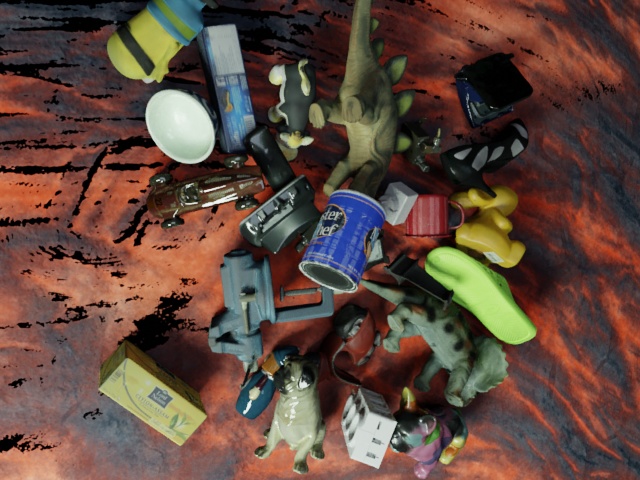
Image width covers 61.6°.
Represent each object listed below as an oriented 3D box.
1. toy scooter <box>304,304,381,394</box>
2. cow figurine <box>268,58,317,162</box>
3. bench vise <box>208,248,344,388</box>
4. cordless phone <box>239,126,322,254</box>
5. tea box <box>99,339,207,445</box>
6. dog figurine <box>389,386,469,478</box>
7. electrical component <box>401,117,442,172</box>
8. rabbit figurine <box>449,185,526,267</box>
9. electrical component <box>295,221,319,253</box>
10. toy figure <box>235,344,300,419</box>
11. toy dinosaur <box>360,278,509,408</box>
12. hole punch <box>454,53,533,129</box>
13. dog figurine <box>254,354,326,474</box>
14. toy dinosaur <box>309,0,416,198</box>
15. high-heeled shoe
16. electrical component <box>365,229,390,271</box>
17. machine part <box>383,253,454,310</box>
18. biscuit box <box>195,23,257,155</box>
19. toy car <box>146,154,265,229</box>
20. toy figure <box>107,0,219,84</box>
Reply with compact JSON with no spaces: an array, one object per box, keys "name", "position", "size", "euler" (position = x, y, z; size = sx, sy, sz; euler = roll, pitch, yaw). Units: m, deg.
[{"name":"toy scooter","position":[0.055,0.220,1.026],"size":[0.135,0.075,0.184],"euler":[44,85,-21]},{"name":"cow figurine","position":[-0.041,-0.217,0.911],"size":[0.068,0.098,0.167],"euler":[-2,98,-28]},{"name":"bench vise","position":[-0.075,0.120,0.931],"size":[0.241,0.129,0.223],"euler":[-6,90,-8]},{"name":"cordless phone","position":[-0.093,-0.083,0.895],"size":[0.146,0.089,0.184],"euler":[-39,123,-12]},{"name":"tea box","position":[-0.276,0.251,0.890],"size":[0.169,0.098,0.068],"euler":[44,82,-23]},{"name":"dog figurine","position":[0.208,0.355,1.037],"size":[0.191,0.109,0.219],"euler":[-27,138,-19]},{"name":"electrical component","position":[0.189,-0.184,1.009],"size":[0.045,0.102,0.078],"euler":[-12,127,-16]},{"name":"rabbit figurine","position":[0.337,-0.044,1.091],"size":[0.162,0.122,0.173],"euler":[37,70,-12]},{"name":"electrical component","position":[-0.002,-0.003,0.998],"size":[0.094,0.021,0.063],"euler":[-46,111,-9]},{"name":"toy figure","position":[-0.095,0.251,0.978],"size":[0.058,0.064,0.154],"euler":[35,86,-13]},{"name":"toy dinosaur","position":[0.236,0.182,1.073],"size":[0.192,0.131,0.404],"euler":[-39,102,-34]},{"name":"hole punch","position":[0.334,-0.293,1.061],"size":[0.142,0.092,0.116],"euler":[-26,77,-13]},{"name":"dog figurine","position":[-0.030,0.290,0.968],"size":[0.121,0.172,0.190],"euler":[14,94,5]},{"name":"toy dinosaur","position":[0.078,-0.228,0.912],"size":[0.198,0.105,0.470],"euler":[-38,137,-41]},{"name":"high-heeled shoe","position":[0.319,-0.189,1.053],"size":[0.145,0.086,0.249],"euler":[38,57,-13]},{"name":"electrical component","position":[0.069,0.025,1.015],"size":[0.119,0.048,0.074],"euler":[-19,103,-17]},{"name":"machine part","position":[0.194,0.078,1.030],"size":[0.084,0.139,0.039],"euler":[-29,149,-49]},{"name":"biscuit box","position":[-0.150,-0.243,0.883],"size":[0.059,0.063,0.202],"euler":[-15,103,-19]},{"name":"toy car","position":[-0.186,-0.076,0.854],"size":[0.202,0.053,0.089],"euler":[-11,90,17]},{"name":"toy figure","position":[-0.239,-0.318,0.808],"size":[0.180,0.082,0.089],"euler":[-43,123,14]}]
